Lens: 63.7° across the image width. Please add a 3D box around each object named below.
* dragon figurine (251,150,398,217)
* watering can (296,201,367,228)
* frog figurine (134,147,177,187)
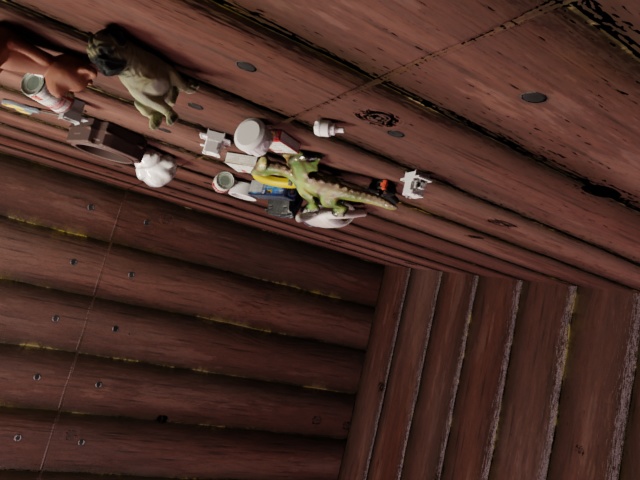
[{"bbox_3d":[-0.003,-0.166,1.416,0.411,0.124,0.239,9,164,26],"label":"dragon figurine"},{"bbox_3d":[0.006,-0.093,1.854,0.349,0.104,0.224,-5,-175,-38],"label":"watering can"},{"bbox_3d":[-0.569,-0.256,1.778,0.138,0.124,0.157,-18,168,-10],"label":"frog figurine"}]
